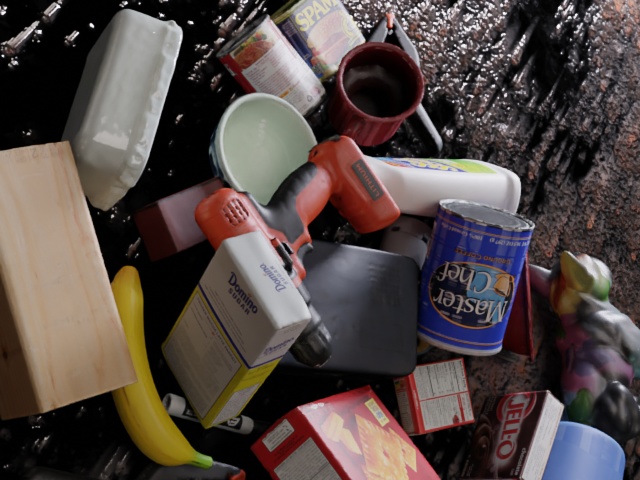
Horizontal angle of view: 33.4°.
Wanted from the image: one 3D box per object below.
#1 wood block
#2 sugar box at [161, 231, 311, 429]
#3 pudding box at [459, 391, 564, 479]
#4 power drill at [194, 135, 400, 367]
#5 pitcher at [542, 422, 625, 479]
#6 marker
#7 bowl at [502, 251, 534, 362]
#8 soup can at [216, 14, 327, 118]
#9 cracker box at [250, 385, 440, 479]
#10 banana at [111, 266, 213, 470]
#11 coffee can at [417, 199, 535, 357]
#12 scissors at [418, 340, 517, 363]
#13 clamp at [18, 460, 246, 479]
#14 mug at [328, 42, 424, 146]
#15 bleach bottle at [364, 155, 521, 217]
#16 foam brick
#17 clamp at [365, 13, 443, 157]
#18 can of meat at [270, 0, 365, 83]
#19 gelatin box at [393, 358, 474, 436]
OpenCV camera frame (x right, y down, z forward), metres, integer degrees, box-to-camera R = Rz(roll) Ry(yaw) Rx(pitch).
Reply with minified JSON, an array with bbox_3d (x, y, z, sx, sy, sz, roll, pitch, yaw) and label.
[{"bbox_3d":[-0.234,0.034,0.876,0.090,0.091,0.206,-15,88,-39],"label":"wood block"},{"bbox_3d":[-0.076,0.080,0.922,0.048,0.176,0.093,-16,64,-40],"label":"sugar box"},{"bbox_3d":[0.213,0.224,1.182,0.039,0.090,0.113,39,58,-25],"label":"pudding box"},{"bbox_3d":[-0.007,0.001,0.995,0.187,0.057,0.184,-41,102,-39],"label":"power drill"},{"bbox_3d":[0.269,0.333,1.175,0.242,0.145,0.149,-65,149,-34],"label":"pitcher"},{"bbox_3d":[-0.093,0.168,1.000,0.121,0.020,0.020,23,65,-32],"label":"marker"},{"bbox_3d":[0.213,0.060,1.220,0.162,0.055,0.162,-3,90,-79],"label":"bowl"},{"bbox_3d":[-0.049,-0.171,1.095,0.102,0.069,0.068,50,53,-17],"label":"soup can"},{"bbox_3d":[0.057,0.241,0.975,0.214,0.072,0.164,51,20,18],"label":"cracker box"},{"bbox_3d":[-0.157,0.117,0.936,0.069,0.037,0.198,-4,70,-62],"label":"banana"},{"bbox_3d":[0.158,0.038,1.121,0.102,0.103,0.140,2,108,-38],"label":"coffee can"},{"bbox_3d":[0.145,0.118,1.205,0.201,0.016,0.096,40,58,-23],"label":"scissors"},{"bbox_3d":[-0.148,0.253,0.920,0.209,0.036,0.164,-9,84,-43],"label":"clamp"},{"bbox_3d":[0.050,-0.141,1.131,0.093,0.082,0.117,28,68,-1],"label":"mug"},{"bbox_3d":[0.097,-0.058,1.160,0.250,0.103,0.068,2,106,-38],"label":"bleach bottle"},{"bbox_3d":[-0.127,-0.019,1.002,0.078,0.053,0.051,-26,95,-39],"label":"foam brick"},{"bbox_3d":[0.072,-0.174,1.213,0.120,0.039,0.171,-4,74,-34],"label":"clamp"},{"bbox_3d":[-0.008,-0.221,1.151,0.102,0.058,0.084,-47,110,-36],"label":"can of meat"},{"bbox_3d":[0.124,0.171,1.166,0.089,0.030,0.073,-4,79,-39],"label":"gelatin box"}]
